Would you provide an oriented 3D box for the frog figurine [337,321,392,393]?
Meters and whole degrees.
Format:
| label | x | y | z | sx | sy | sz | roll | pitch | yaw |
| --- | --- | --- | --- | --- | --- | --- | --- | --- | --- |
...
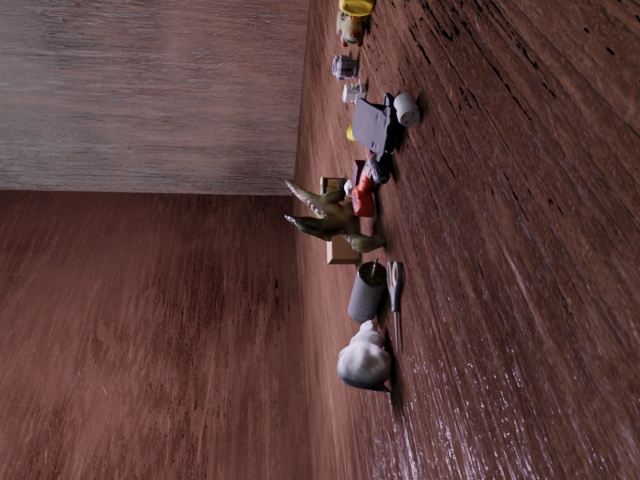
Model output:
| label | x | y | z | sx | sy | sz | roll | pitch | yaw |
| --- | --- | --- | --- | --- | --- | --- | --- | --- | --- |
| frog figurine | 0.109 | 0.270 | 1.219 | 0.137 | 0.122 | 0.161 | -8 | 69 | 49 |

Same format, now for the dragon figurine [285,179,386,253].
| label | x | y | z | sx | sy | sz | roll | pitch | yaw |
| --- | --- | --- | --- | --- | --- | --- | --- | --- | --- |
| dragon figurine | 0.004 | -0.069 | 1.375 | 0.244 | 0.413 | 0.120 | -12 | -55 | -59 |
